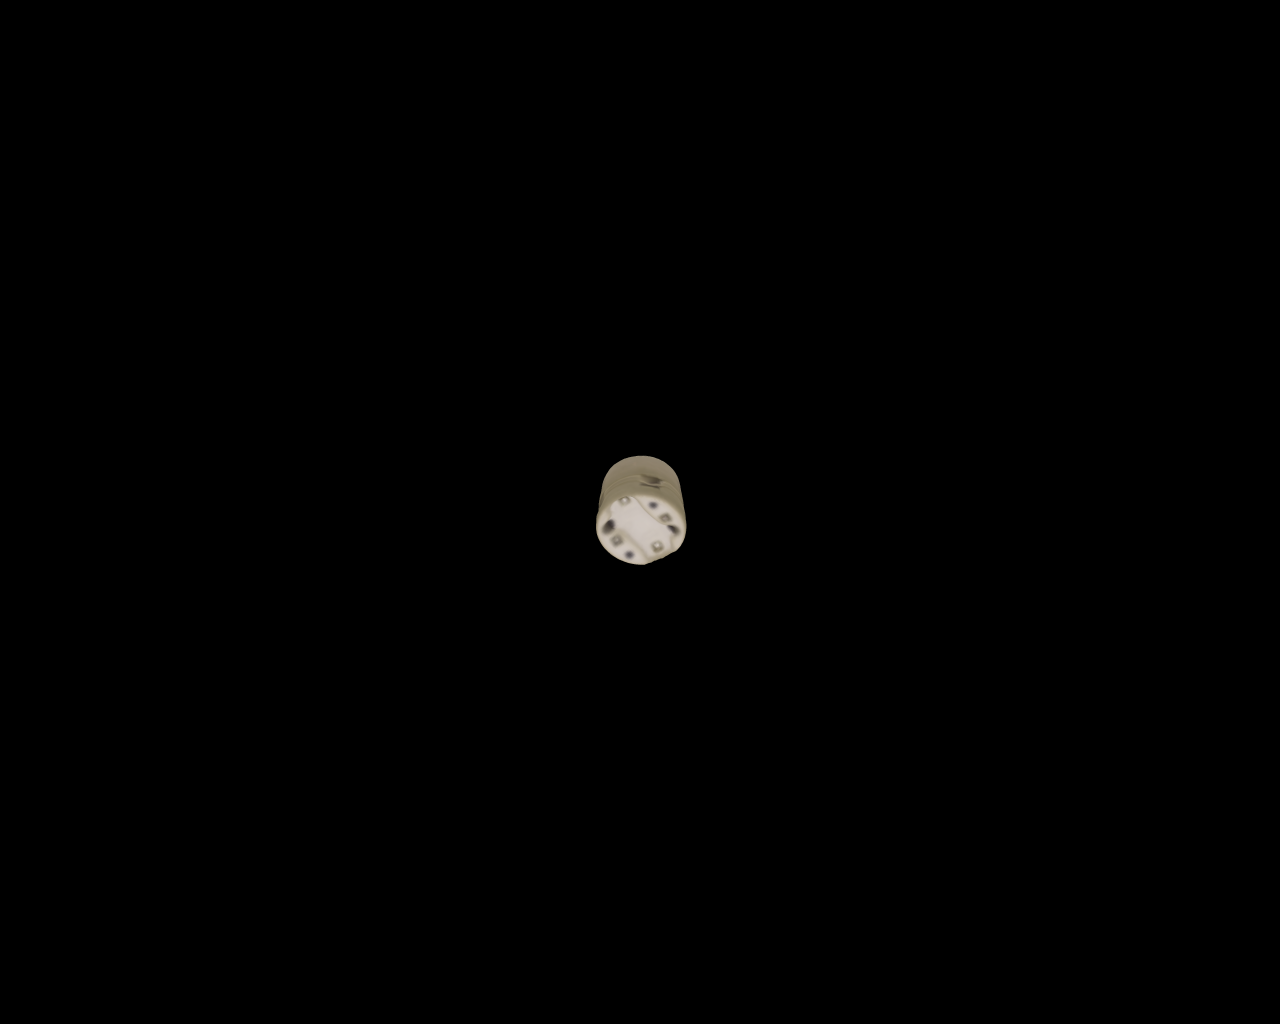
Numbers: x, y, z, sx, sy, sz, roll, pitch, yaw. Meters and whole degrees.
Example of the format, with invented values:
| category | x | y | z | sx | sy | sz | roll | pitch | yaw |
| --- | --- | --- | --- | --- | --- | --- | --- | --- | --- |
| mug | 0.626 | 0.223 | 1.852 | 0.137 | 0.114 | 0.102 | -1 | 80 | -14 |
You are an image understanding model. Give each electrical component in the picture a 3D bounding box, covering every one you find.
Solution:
| category | x | y | z | sx | sy | sz | roll | pitch | yaw |
| --- | --- | --- | --- | --- | --- | --- | --- | --- | --- |
| electrical component | 0.001 | -0.003 | 0.650 | 0.055 | 0.055 | 0.047 | 0 | 36 | 0 |
